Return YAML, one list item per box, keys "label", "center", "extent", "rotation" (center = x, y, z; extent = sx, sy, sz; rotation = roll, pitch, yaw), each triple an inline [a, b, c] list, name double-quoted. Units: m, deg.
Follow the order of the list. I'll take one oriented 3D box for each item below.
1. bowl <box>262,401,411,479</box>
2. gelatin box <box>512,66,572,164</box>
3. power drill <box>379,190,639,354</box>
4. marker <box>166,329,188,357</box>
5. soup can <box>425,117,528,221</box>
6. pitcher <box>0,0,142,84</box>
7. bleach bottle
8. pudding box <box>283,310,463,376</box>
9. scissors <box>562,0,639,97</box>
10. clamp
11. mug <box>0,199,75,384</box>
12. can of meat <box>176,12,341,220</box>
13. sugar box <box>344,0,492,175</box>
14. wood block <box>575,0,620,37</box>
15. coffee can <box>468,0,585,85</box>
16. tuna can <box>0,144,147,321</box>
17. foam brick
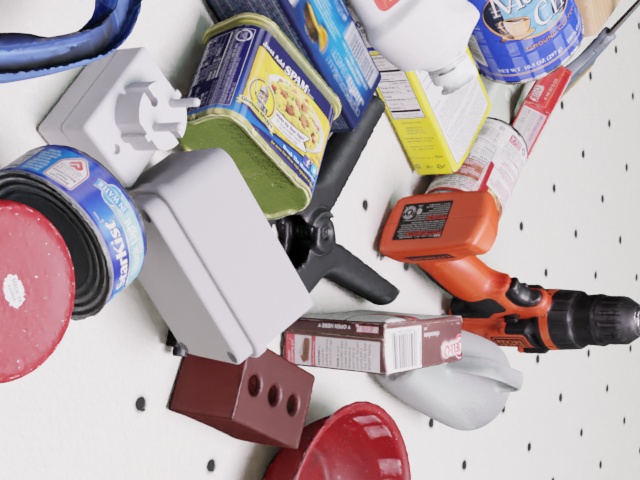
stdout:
- label: "bowl"
  center: [0.002, 0.193, 0.762]
  extent: [0.161, 0.055, 0.162]
  rotation: [-4, 95, -55]
- label: "gelatin box"
  center: [0.204, -0.117, 1.022]
  extent: [0.073, 0.030, 0.089]
  rotation: [-55, 168, -38]
- label: "power drill"
  center: [0.151, 0.033, 0.874]
  extent: [0.187, 0.185, 0.057]
  rotation: [43, 57, -36]
- label: "marker"
  center: [-0.080, 0.013, 0.666]
  extent: [0.020, 0.020, 0.121]
  rotation: [16, 79, -54]
- label: "soup can"
  center: [0.134, -0.051, 0.927]
  extent: [0.102, 0.069, 0.068]
  rotation: [-59, 136, -35]
- label: "pitcher"
  center: [-0.127, -0.171, 0.497]
  extent: [0.242, 0.145, 0.149]
  rotation: [-20, 142, -56]
- label: "bleach bottle"
  center: [0.044, -0.216, 0.713]
  extent: [0.251, 0.102, 0.068]
  rotation: [59, 3, -17]
- label: "pudding box"
  center: [0.040, 0.073, 0.780]
  extent: [0.113, 0.090, 0.039]
  rotation: [3, 87, -55]
- label: "scissors"
  center: [0.263, -0.184, 1.042]
  extent: [0.096, 0.202, 0.016]
  rotation: [-37, 80, -26]
- label: "clamp"
  center: [-0.005, 0.001, 0.757]
  extent: [0.209, 0.036, 0.164]
  rotation: [-33, 118, -47]
- label: "mug"
  center: [-0.172, 0.031, 0.480]
  extent: [0.093, 0.082, 0.117]
  rotation: [54, 50, -42]
- label: "can of meat"
  center: [-0.038, -0.075, 0.667]
  extent: [0.102, 0.058, 0.084]
  rotation: [46, 44, -36]
- label: "sugar box"
  center: [0.080, -0.147, 0.866]
  extent: [0.176, 0.048, 0.093]
  rotation: [58, 47, -34]
- label: "wood block"
  center: [0.214, -0.302, 1.009]
  extent: [0.090, 0.091, 0.206]
  rotation: [-50, 131, -41]
- label: "coffee can"
  center: [0.160, -0.220, 0.925]
  extent: [0.140, 0.103, 0.102]
  rotation: [53, 50, -42]
- label: "tuna can"
  center: [-0.130, -0.004, 0.535]
  extent: [0.033, 0.086, 0.086]
  rotation: [-47, 128, -46]
- label: "foam brick"
  center: [-0.049, 0.098, 0.686]
  extent: [0.078, 0.051, 0.053]
  rotation: [37, 62, -50]
